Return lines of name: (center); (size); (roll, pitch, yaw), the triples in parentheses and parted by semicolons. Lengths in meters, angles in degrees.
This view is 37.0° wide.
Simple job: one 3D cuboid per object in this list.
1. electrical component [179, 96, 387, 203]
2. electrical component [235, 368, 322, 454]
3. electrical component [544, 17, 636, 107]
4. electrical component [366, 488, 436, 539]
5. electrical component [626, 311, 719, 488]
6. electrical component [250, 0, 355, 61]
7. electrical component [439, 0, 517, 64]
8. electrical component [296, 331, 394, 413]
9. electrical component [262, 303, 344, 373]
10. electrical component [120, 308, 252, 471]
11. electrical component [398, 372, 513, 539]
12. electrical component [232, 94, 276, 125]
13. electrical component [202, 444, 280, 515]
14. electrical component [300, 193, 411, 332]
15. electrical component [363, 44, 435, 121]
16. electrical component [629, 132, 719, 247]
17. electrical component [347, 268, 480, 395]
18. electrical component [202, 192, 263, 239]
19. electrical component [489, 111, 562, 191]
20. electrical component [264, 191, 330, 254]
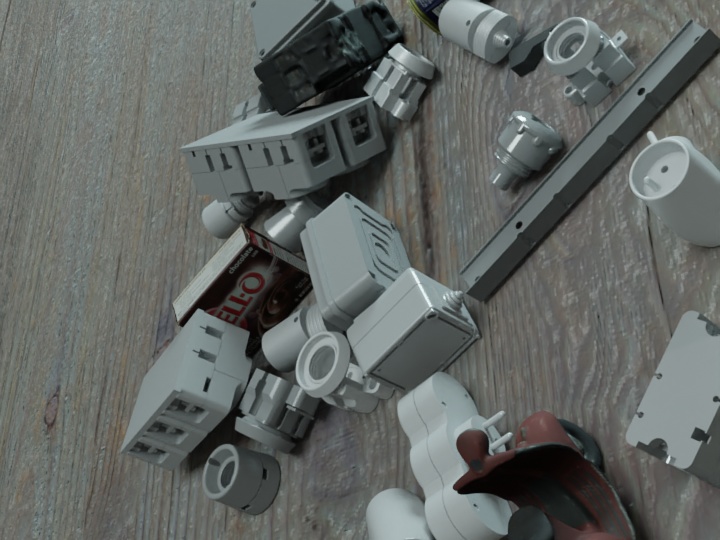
electrical component: (-0.076, -0.115, 1.048); (0.105, 0.060, 0.186); (-31, 20, -36)
electrical component: (-0.075, 0.126, 0.948); (0.078, 0.058, 0.057); (14, 75, 51)
electrical component: (0.177, -0.166, 0.843); (0.066, 0.055, 0.048); (-43, 42, 22)
electrical component: (0.030, 0.211, 0.780); (0.077, 0.043, 0.079); (-114, 23, -74)
electrical component: (0.212, 0.080, 0.652); (0.050, 0.056, 0.089); (23, 86, 52)
electrical component: (-0.063, -0.281, 1.184); (0.109, 0.056, 0.108); (-38, 44, 27)
electrical component: (0.109, -0.213, 0.959); (0.043, 0.043, 0.081); (-56, 38, 8)
electrical component: (-0.016, 0.085, 0.907); (0.078, 0.057, 0.058); (-1, 68, 48)
electrical component: (-0.045, 0.056, 0.969); (0.081, 0.043, 0.043); (-34, 46, 31)
electrical component: (-0.161, 0.117, 1.010); (0.150, 0.062, 0.089); (-46, 26, 47)
electrical component: (0.079, 0.129, 0.775); (0.074, 0.052, 0.138); (-40, 43, 25)
electrical component: (-0.116, -0.155, 1.177); (0.066, 0.048, 0.055); (-19, 47, 41)
electrical component: (-0.107, 0.185, 0.956); (0.055, 0.047, 0.055); (-27, 50, 36)
electrical component: (0.000, 0.000, 0.924); (0.057, 0.078, 0.113); (-39, 43, 22)
electrical component: (0.039, -0.180, 1.017); (0.055, 0.048, 0.066); (-58, 37, 17)
electrical component: (0.214, -0.063, 0.721); (0.043, 0.077, 0.079); (-40, 42, 25)
electrical component: (0.045, 0.044, 0.859); (0.096, 0.062, 0.061); (-46, 40, 19)
electrical component: (-0.133, -0.065, 1.144); (0.078, 0.040, 0.040); (-34, 46, 31)
electrical component: (0.128, -0.093, 0.864); (0.062, 0.048, 0.048); (-55, 38, 19)
electrical component: (-0.060, -0.050, 1.049); (0.055, 0.045, 0.045); (-47, 40, 17)
